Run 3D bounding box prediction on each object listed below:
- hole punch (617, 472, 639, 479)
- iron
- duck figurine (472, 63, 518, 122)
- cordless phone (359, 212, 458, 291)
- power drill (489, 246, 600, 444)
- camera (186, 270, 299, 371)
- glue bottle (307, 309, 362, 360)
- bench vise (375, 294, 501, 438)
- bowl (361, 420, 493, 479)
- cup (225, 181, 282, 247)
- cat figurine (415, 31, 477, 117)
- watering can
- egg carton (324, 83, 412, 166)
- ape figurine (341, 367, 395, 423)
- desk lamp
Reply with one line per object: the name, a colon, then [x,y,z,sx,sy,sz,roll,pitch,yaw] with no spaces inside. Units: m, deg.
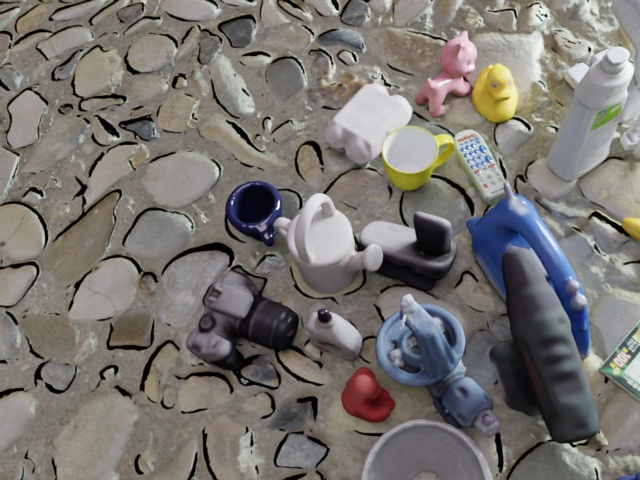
hole punch: [0.424,0.331,0.687,0.101,0.091,0.108,-4,65,8]
iron: [0.317,0.038,0.814,0.118,0.142,0.258,-27,64,-3]
duck figurine: [0.305,-0.268,0.990,0.077,0.086,0.104,-10,64,5]
cordless phone: [0.129,-0.008,0.842,0.147,0.185,0.094,14,68,16]
power drill: [0.273,0.145,0.733,0.075,0.209,0.229,-16,64,2]
camera: [-0.112,0.128,0.865,0.136,0.101,0.143,19,70,17]
glue bottle: [0.015,0.127,0.804,0.078,0.173,0.037,11,67,14]
bench vise: [0.160,0.150,0.743,0.207,0.220,0.121,30,73,21]
bowl: [0.138,0.324,0.746,0.167,0.075,0.167,-4,65,8]
cup: [-0.094,-0.027,0.938,0.091,0.095,0.117,-26,64,-3]
cat figurine: [0.225,-0.298,0.999,0.128,0.118,0.067,-42,66,-11]
watering can: [0.009,0.001,0.852,0.172,0.194,0.101,1,65,10]
egg carton: [0.086,-0.203,1.005,0.107,0.069,0.150,35,75,22]
ape figurine: [0.064,0.214,0.801,0.076,0.092,0.078,-7,64,6]
desk lamp: [0.498,-0.277,0.891,0.118,0.214,0.203,-28,64,-4]
